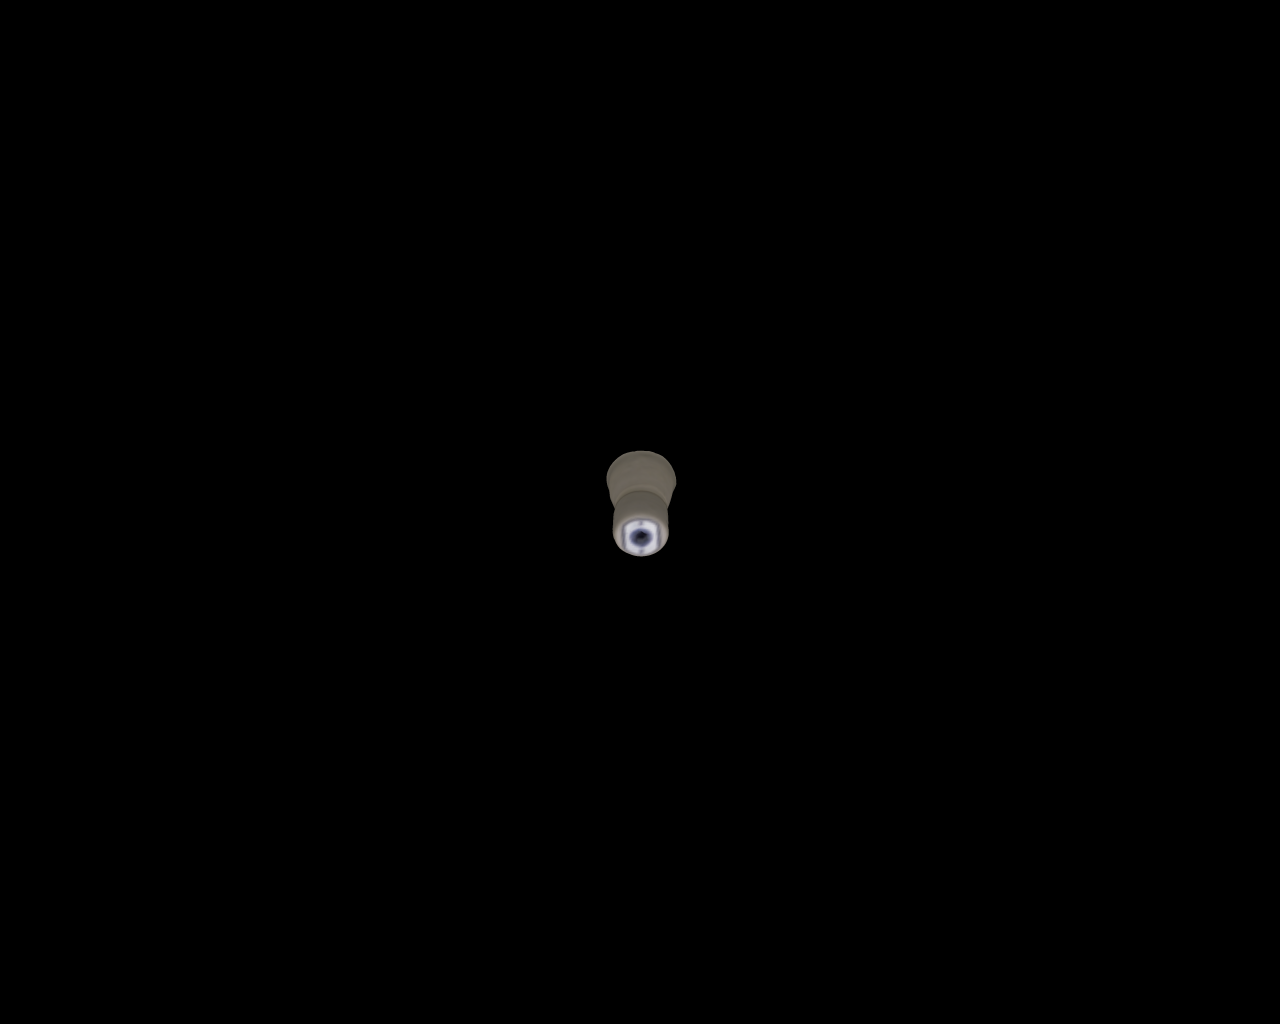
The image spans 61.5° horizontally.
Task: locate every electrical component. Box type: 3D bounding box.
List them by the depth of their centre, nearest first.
[{"bbox_3d":[0.001,-0.003,0.650,0.044,0.044,0.065,0,36,0],"label":"electrical component"}]
